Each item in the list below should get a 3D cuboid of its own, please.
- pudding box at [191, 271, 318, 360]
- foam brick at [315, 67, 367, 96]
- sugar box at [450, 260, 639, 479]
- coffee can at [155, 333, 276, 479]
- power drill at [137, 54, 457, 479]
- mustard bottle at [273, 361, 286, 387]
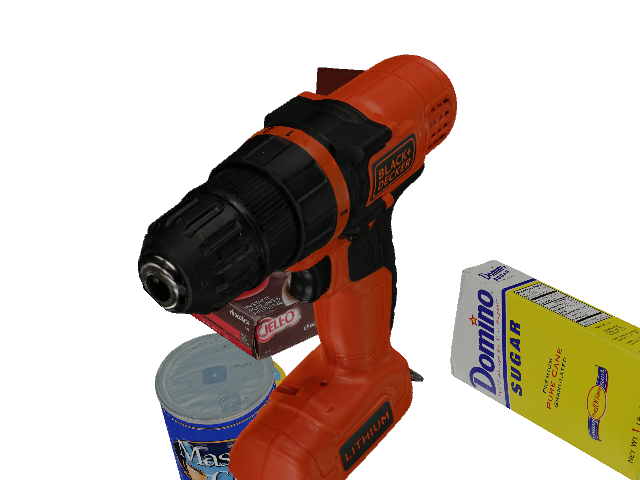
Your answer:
[{"bbox_3d":[-0.028,0.033,0.746,0.113,0.039,0.090,-20,33,-35],"label":"pudding box"},{"bbox_3d":[0.033,-0.139,1.035,0.078,0.051,0.053,4,13,2],"label":"foam brick"},{"bbox_3d":[0.172,0.089,0.765,0.048,0.093,0.176,-16,29,-40],"label":"sugar box"},{"bbox_3d":[-0.084,0.167,0.948,0.103,0.140,0.103,-4,39,3],"label":"coffee can"},{"bbox_3d":[-0.005,0.029,0.467,0.057,0.188,0.184,25,42,28],"label":"power drill"},{"bbox_3d":[-0.090,0.192,1.346,0.096,0.058,0.191,-2,26,-2],"label":"mustard bottle"}]
